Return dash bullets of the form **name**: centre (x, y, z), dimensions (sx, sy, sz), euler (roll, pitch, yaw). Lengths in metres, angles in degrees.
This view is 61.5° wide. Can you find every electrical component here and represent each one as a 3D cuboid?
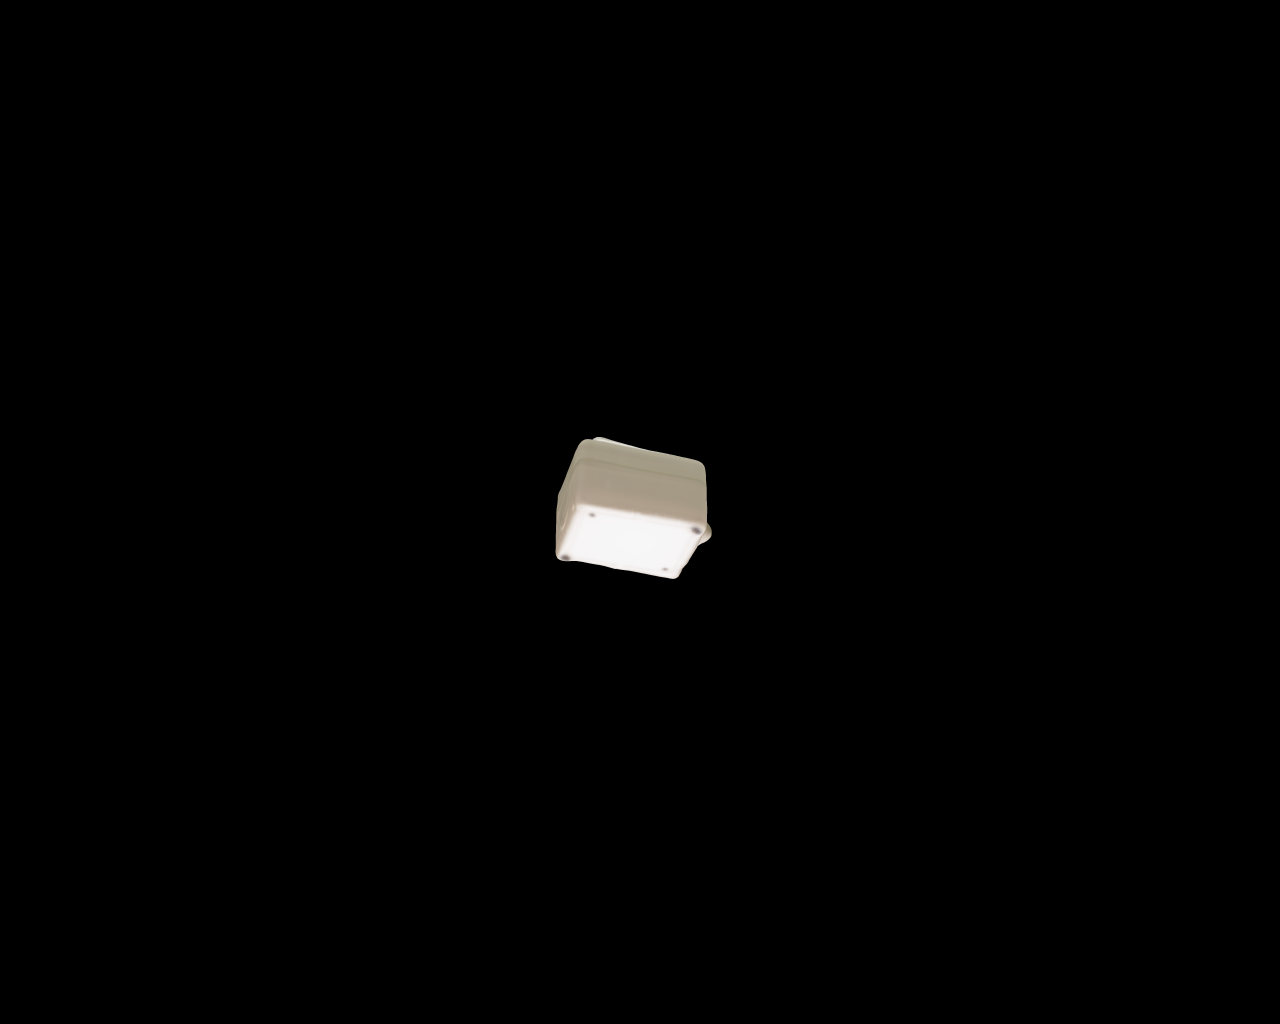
- **electrical component**: centre (0.001, -0.003, 0.650), dimensions (0.096, 0.061, 0.061), euler (11, -39, -13)
